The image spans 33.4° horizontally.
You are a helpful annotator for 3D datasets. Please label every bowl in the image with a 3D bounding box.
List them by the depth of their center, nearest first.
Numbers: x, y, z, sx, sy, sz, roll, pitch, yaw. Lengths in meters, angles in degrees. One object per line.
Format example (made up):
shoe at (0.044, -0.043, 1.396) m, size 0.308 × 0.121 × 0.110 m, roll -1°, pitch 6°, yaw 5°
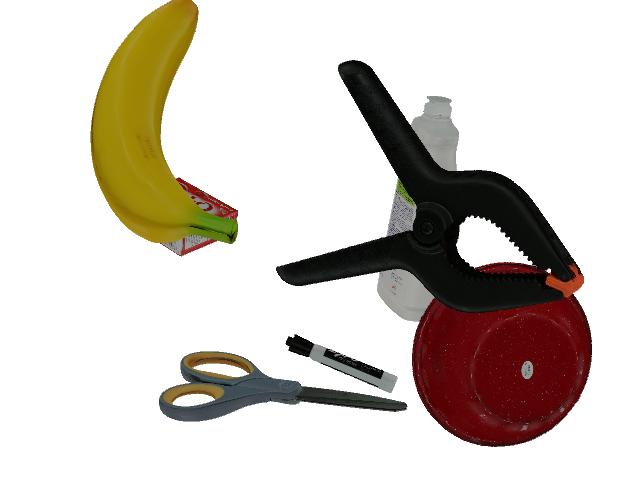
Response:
bowl at (0.161, 0.101, 0.888) m, size 0.162 × 0.162 × 0.055 m, roll 0°, pitch 6°, yaw -10°

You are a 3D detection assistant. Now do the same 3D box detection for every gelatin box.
gelatin box at (-0.137, -0.025, 1.041) m, size 0.089 × 0.030 × 0.073 m, roll 30°, pitch 37°, yaw 33°

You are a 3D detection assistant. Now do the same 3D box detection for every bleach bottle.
bleach bottle at (0.122, -0.040, 1.236) m, size 0.068 × 0.251 × 0.103 m, roll -1°, pitch 22°, yaw -22°

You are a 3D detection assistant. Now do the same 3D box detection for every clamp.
clamp at (0.074, -0.021, 0.704) m, size 0.210 × 0.165 × 0.036 m, roll 18°, pitch 17°, yaw 25°

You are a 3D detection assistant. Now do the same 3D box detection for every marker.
marker at (0.021, 0.126, 1.104) m, size 0.121 × 0.020 × 0.020 m, roll 22°, pitch 3°, yaw 6°

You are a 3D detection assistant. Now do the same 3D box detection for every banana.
banana at (-0.092, -0.065, 0.587) m, size 0.069 × 0.198 × 0.037 m, roll -4°, pitch -40°, yaw -11°

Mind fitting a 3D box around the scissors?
scissors at (-0.042, 0.126, 0.829) m, size 0.202 × 0.016 × 0.096 m, roll 12°, pitch 31°, yaw 36°
